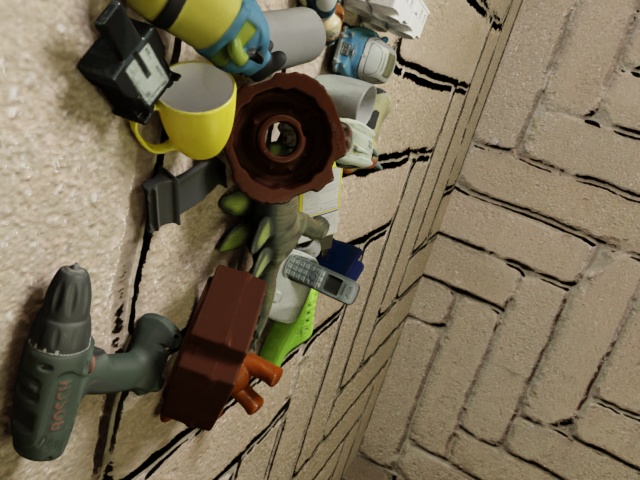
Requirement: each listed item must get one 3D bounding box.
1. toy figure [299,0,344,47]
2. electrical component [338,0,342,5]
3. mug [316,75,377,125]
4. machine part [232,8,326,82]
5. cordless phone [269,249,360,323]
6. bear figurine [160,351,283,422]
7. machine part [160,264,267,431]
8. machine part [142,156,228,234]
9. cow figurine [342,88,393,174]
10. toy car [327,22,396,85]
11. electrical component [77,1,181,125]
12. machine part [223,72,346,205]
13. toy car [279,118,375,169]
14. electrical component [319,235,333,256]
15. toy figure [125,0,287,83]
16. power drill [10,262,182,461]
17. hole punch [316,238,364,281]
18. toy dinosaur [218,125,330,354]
[{"bbox_3d":[0.003,-0.349,0.808,0.154,0.064,0.058,69,16,-59],"label":"toy figure"},{"bbox_3d":[0.025,-0.406,0.852,0.063,0.021,0.094,-34,143,-56],"label":"electrical component"},{"bbox_3d":[0.035,-0.238,0.937,0.081,0.107,0.109,-55,162,-26],"label":"mug"},{"bbox_3d":[-0.062,-0.260,0.708,0.243,0.079,0.079,-41,148,-53],"label":"machine part"},{"bbox_3d":[-0.024,0.107,1.055,0.146,0.184,0.088,-67,165,-1],"label":"cordless phone"},{"bbox_3d":[-0.171,0.264,0.935,0.120,0.132,0.196,-57,170,19],"label":"bear figurine"},{"bbox_3d":[-0.156,0.152,0.785,0.201,0.087,0.201,-78,-166,-49],"label":"machine part"},{"bbox_3d":[-0.173,-0.069,0.693,0.139,0.039,0.084,-42,143,-47],"label":"machine part"},{"bbox_3d":[0.083,-0.214,1.060,0.195,0.127,0.085,-63,157,-17],"label":"cow figurine"},{"bbox_3d":[0.086,-0.330,0.976,0.161,0.103,0.109,-17,127,-67],"label":"toy car"},{"bbox_3d":[-0.189,-0.174,0.516,0.075,0.048,0.119,-62,160,-15],"label":"electrical component"},{"bbox_3d":[-0.053,-0.137,0.732,0.056,0.179,0.179,-130,-121,-73],"label":"machine part"},{"bbox_3d":[0.015,-0.161,0.836,0.201,0.056,0.073,9,84,-48],"label":"toy car"},{"bbox_3d":[-0.003,-0.005,1.198,0.078,0.045,0.102,-20,134,-25],"label":"electrical component"},{"bbox_3d":[-0.113,-0.225,0.543,0.180,0.082,0.089,37,75,-49],"label":"toy figure"},{"bbox_3d":[-0.258,0.135,0.641,0.232,0.086,0.207,-69,165,5],"label":"power drill"},{"bbox_3d":[0.034,0.059,1.245,0.142,0.116,0.092,-58,166,-18],"label":"hole punch"},{"bbox_3d":[-0.079,-0.026,0.897,0.198,0.105,0.470,-30,130,-48],"label":"toy dinosaur"}]
